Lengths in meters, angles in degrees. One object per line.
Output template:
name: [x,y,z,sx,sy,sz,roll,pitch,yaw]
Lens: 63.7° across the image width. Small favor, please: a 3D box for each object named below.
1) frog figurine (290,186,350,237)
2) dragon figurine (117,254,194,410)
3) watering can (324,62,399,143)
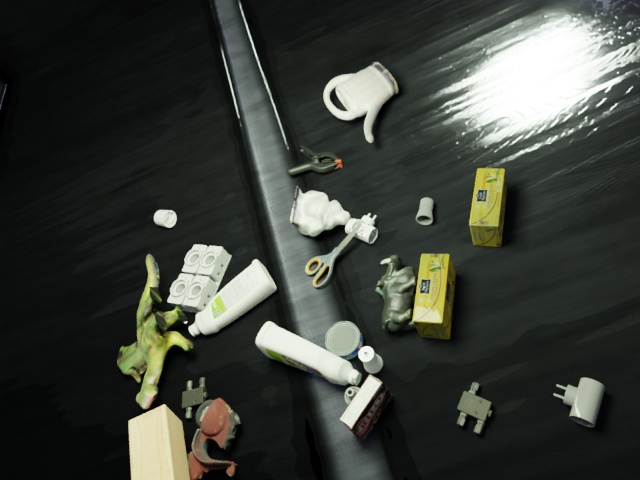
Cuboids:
frog figurine: [0.004,-0.071,1.418,0.159,0.119,0.141,10,45,3]
dragon figurine: [-0.469,0.252,1.360,0.121,0.241,0.419,31,20,-45]
watering can: [0.148,-0.438,1.610,0.225,0.354,0.102,-32,-41,-2]
